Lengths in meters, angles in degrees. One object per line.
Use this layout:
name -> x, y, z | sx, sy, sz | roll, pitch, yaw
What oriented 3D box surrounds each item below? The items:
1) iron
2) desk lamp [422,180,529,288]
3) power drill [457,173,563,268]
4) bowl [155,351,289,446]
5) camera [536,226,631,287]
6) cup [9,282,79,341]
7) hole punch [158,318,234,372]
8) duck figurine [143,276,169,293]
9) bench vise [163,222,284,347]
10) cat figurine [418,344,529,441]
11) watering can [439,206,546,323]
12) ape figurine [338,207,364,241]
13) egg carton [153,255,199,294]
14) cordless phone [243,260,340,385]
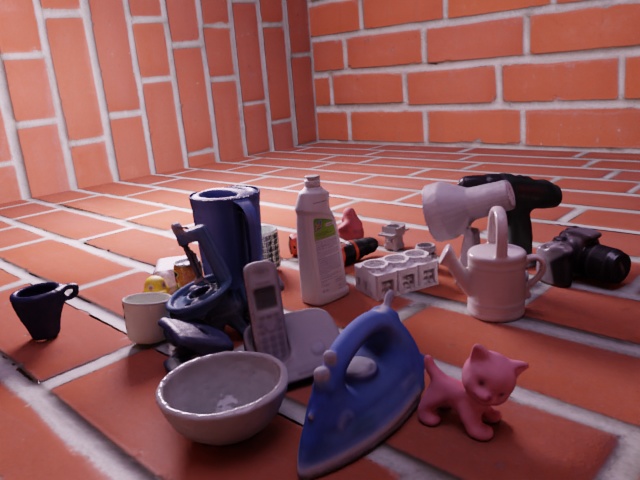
iron -> 0.044, 0.167, 0.720 | 0.118, 0.141, 0.259 | 6, 19, 31
desk lamp -> 0.310, -0.015, 1.148 | 0.202, 0.214, 0.118 | 4, 18, 26
power drill -> 0.406, -0.045, 1.235 | 0.230, 0.208, 0.075 | -7, 16, -10
bowl -> -0.120, 0.211, 0.733 | 0.167, 0.075, 0.167 | -4, 16, 1
camera -> 0.522, 0.033, 1.127 | 0.143, 0.101, 0.136 | -13, 18, -26
cup -> -0.506, 0.133, 1.071 | 0.118, 0.095, 0.091 | -16, 20, -34
hole punch -> -0.193, 0.161, 0.898 | 0.101, 0.091, 0.108 | -15, 19, -31
duck figurine -> -0.318, 0.110, 1.115 | 0.078, 0.086, 0.104 | -13, 18, -27
bench vise -> -0.176, 0.065, 0.989 | 0.208, 0.220, 0.121 | -14, 19, -30
cat figurine -> 0.185, 0.174, 0.703 | 0.127, 0.118, 0.067 | 6, 19, 32
watering can -> 0.301, 0.038, 1.004 | 0.173, 0.194, 0.100 | -8, 17, -12
ape figurine -> 0.082, -0.043, 1.525 | 0.078, 0.092, 0.076 | -11, 18, -22
egg carton -> -0.307, 0.080, 1.244 | 0.107, 0.069, 0.150 | -8, 16, -11
cordless phone -> -0.043, 0.114, 0.848 | 0.148, 0.185, 0.093 | -13, 18, -27
